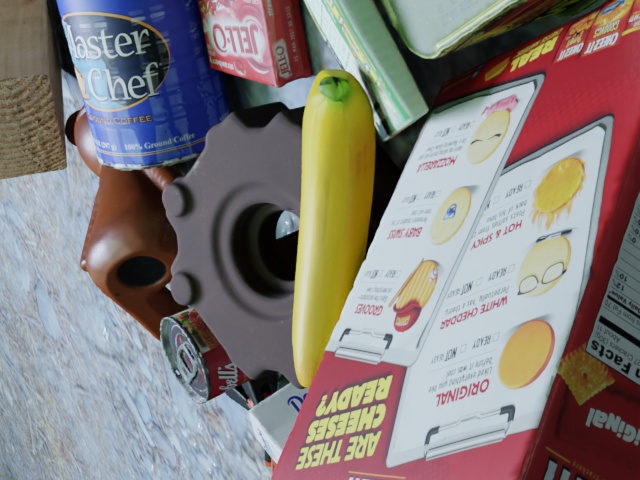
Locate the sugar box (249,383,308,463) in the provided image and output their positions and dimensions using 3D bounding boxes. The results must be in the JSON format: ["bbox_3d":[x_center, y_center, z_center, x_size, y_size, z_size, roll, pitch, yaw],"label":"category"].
[{"bbox_3d":[0.040,0.156,0.689,0.176,0.093,0.048,46,159,36],"label":"sugar box"}]

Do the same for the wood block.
[{"bbox_3d":[-0.280,-0.144,0.952,0.206,0.090,0.091,-113,15,-54],"label":"wood block"}]

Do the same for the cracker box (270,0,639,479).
[{"bbox_3d":[0.078,0.020,0.406,0.072,0.213,0.164,31,160,-20],"label":"cracker box"}]

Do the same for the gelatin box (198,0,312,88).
[{"bbox_3d":[-0.045,-0.141,0.681,0.089,0.030,0.073,27,134,51],"label":"gelatin box"}]

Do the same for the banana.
[{"bbox_3d":[0.004,-0.013,0.557,0.037,0.069,0.198,15,129,17],"label":"banana"}]

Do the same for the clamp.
[{"bbox_3d":[-0.089,0.074,0.916,0.172,0.039,0.120,44,151,27],"label":"clamp"}]

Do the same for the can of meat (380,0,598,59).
[{"bbox_3d":[0.081,-0.117,0.419,0.102,0.083,0.057,-26,88,62],"label":"can of meat"}]

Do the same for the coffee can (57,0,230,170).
[{"bbox_3d":[-0.123,-0.133,0.746,0.103,0.102,0.140,25,132,52],"label":"coffee can"}]

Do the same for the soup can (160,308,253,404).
[{"bbox_3d":[-0.057,0.069,0.786,0.069,0.102,0.068,41,143,40],"label":"soup can"}]

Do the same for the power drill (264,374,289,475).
[{"bbox_3d":[0.025,0.200,0.795,0.188,0.057,0.184,48,151,37],"label":"power drill"}]

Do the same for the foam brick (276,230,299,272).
[{"bbox_3d":[-0.016,0.038,0.744,0.078,0.052,0.051,63,152,9],"label":"foam brick"}]
